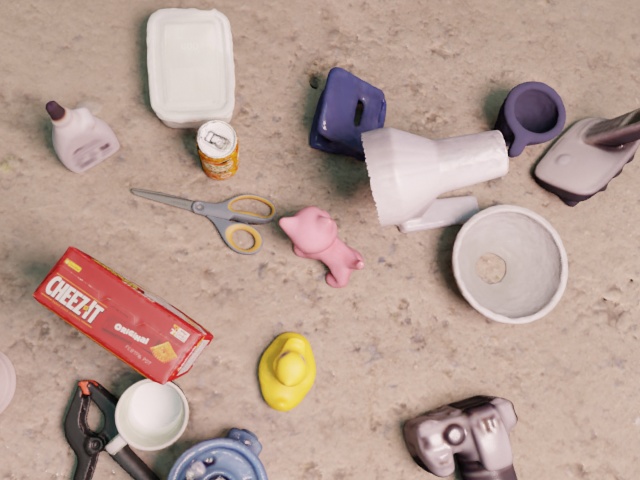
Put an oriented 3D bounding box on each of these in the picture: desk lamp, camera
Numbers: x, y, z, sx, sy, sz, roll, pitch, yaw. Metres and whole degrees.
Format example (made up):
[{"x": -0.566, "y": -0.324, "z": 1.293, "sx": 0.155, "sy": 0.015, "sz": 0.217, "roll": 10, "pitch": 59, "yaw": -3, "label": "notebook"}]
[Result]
[{"x": 0.140, "y": -0.081, "z": 0.750, "sx": 0.203, "sy": 0.213, "sz": 0.118, "roll": -10, "pitch": 82, "yaw": -9, "label": "desk lamp"}, {"x": 0.202, "y": 0.287, "z": 0.754, "sx": 0.143, "sy": 0.100, "sz": 0.137, "roll": -15, "pitch": 83, "yaw": -9, "label": "camera"}]

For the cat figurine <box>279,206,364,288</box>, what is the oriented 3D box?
[{"x": 0.007, "y": 0.003, "z": 0.768, "sx": 0.128, "sy": 0.117, "sz": 0.067, "roll": 39, "pitch": 78, "yaw": 1, "label": "cat figurine"}]

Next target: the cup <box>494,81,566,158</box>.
[{"x": 0.293, "y": -0.163, "z": 0.844, "sx": 0.091, "sy": 0.095, "sz": 0.118, "roll": 28, "pitch": 78, "yaw": -2, "label": "cup"}]

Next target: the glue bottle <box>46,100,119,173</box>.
[{"x": -0.309, "y": -0.137, "z": 0.723, "sx": 0.078, "sy": 0.173, "sz": 0.037, "roll": -34, "pitch": 86, "yaw": -11, "label": "glue bottle"}]

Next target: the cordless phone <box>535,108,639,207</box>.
[{"x": 0.404, "y": -0.130, "z": 0.807, "sx": 0.094, "sy": 0.185, "sz": 0.148, "roll": 42, "pitch": 78, "yaw": 1, "label": "cordless phone"}]

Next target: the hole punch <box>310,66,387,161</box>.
[{"x": 0.044, "y": -0.180, "z": 0.817, "sx": 0.101, "sy": 0.091, "sz": 0.109, "roll": 13, "pitch": 79, "yaw": -5, "label": "hole punch"}]

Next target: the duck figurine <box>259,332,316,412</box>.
[{"x": -0.041, "y": 0.173, "z": 0.749, "sx": 0.077, "sy": 0.086, "sz": 0.104, "roll": 14, "pitch": 79, "yaw": -5, "label": "duck figurine"}]

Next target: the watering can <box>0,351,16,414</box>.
[{"x": -0.438, "y": 0.166, "z": 0.644, "sx": 0.173, "sy": 0.194, "sz": 0.101, "roll": 34, "pitch": 78, "yaw": 0, "label": "watering can"}]

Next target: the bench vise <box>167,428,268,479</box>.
[{"x": -0.127, "y": 0.327, "z": 0.644, "sx": 0.121, "sy": 0.219, "sz": 0.207, "roll": 16, "pitch": 79, "yaw": -4, "label": "bench vise"}]

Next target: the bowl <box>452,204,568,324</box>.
[{"x": 0.259, "y": 0.038, "z": 0.816, "sx": 0.167, "sy": 0.074, "sz": 0.167, "roll": 1, "pitch": 80, "yaw": -7, "label": "bowl"}]
